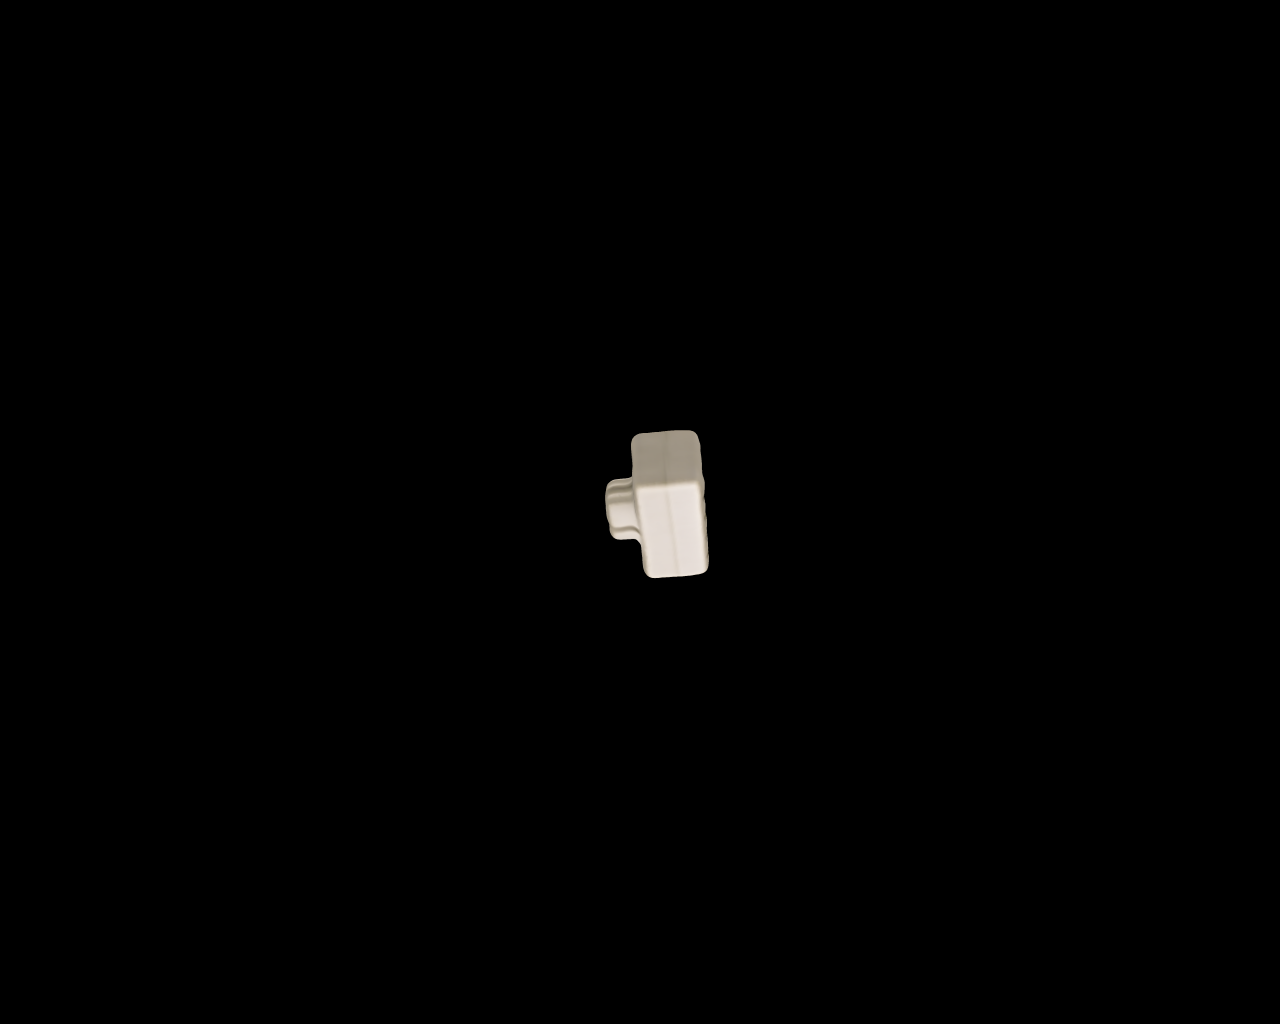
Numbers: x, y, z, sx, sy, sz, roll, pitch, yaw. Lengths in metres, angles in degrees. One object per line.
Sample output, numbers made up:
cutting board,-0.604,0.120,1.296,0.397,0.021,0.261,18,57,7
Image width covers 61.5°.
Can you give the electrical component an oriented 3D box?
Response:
electrical component,0.001,-0.003,0.650,0.076,0.047,0.083,-4,-43,4
